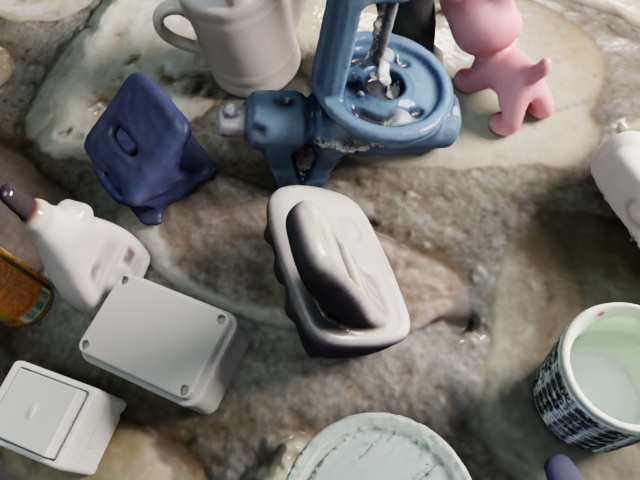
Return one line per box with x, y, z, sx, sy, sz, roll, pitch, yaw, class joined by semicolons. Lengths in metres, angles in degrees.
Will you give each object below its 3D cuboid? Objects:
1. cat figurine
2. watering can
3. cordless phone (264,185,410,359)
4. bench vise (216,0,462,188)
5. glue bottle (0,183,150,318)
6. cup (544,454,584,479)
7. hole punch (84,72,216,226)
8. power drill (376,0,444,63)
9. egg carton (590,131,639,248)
0.164;-0.178;0.522;0.067;0.118;0.127;-30;62;-7;cat figurine
-0.077;-0.243;0.551;0.173;0.194;0.100;-39;64;-11;watering can
0.004;0.001;0.418;0.094;0.185;0.147;-22;62;-2;cordless phone
0.017;-0.122;0.459;0.207;0.220;0.121;-27;62;-5;bench vise
-0.195;0.005;0.455;0.037;0.173;0.078;13;66;16;glue bottle
0.158;0.194;0.345;0.091;0.095;0.117;-17;62;0;cup
-0.168;-0.086;0.543;0.101;0.091;0.108;-39;64;-11;hole punch
0.049;-0.232;0.517;0.229;0.209;0.075;1;63;10;power drill
0.290;-0.031;0.454;0.107;0.069;0.150;-21;62;-2;egg carton
